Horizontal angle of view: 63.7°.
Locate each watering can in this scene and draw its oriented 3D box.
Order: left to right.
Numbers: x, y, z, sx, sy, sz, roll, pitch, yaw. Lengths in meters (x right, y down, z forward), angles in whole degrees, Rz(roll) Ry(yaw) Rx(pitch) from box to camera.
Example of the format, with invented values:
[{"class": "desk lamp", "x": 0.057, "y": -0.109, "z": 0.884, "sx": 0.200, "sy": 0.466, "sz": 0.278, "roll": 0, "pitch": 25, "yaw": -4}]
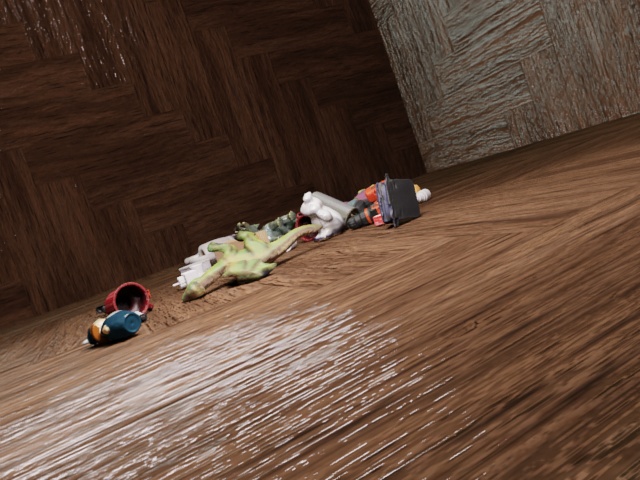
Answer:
[{"class": "watering can", "x": -0.447, "y": 0.054, "z": 2.158, "sx": 0.226, "sy": 0.104, "sz": 0.346, "roll": -20, "pitch": 6, "yaw": -26}]

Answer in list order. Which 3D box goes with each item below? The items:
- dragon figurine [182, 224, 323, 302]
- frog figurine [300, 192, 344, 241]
[{"class": "dragon figurine", "x": -0.163, "y": 0.056, "z": 1.329, "sx": 0.411, "sy": 0.120, "sz": 0.246, "roll": -22, "pitch": 22, "yaw": -6}, {"class": "frog figurine", "x": 0.005, "y": -0.083, "z": 1.656, "sx": 0.122, "sy": 0.159, "sz": 0.138, "roll": -18, "pitch": 4, "yaw": 2}]
